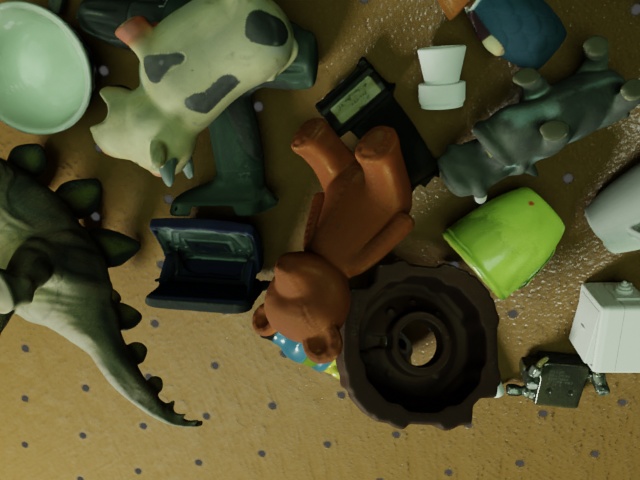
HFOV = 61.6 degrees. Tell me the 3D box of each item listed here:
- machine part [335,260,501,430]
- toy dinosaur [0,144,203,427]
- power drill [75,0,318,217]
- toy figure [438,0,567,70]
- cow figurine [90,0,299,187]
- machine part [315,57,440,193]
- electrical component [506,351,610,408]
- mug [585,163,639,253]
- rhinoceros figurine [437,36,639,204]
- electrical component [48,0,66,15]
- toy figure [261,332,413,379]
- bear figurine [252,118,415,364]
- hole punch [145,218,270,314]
[{"bbox_3d":[0.098,0.107,0.553,0.179,0.056,0.179,2,76,-9],"label":"machine part"},{"bbox_3d":[-0.271,0.026,0.537,0.105,0.198,0.471,-25,97,23],"label":"toy dinosaur"},{"bbox_3d":[-0.118,-0.130,0.538,0.232,0.086,0.207,2,104,2],"label":"power drill"},{"bbox_3d":[0.148,-0.214,0.484,0.154,0.064,0.058,37,148,-4],"label":"toy figure"},{"bbox_3d":[-0.108,-0.132,0.455,0.195,0.085,0.127,-31,99,9],"label":"cow figurine"},{"bbox_3d":[0.065,-0.108,0.546,0.084,0.039,0.139,-44,100,10],"label":"machine part"},{"bbox_3d":[0.279,0.163,0.627,0.102,0.045,0.078,10,111,2],"label":"electrical component"},{"bbox_3d":[0.322,-0.027,0.520,0.080,0.109,0.107,43,123,-18],"label":"mug"},{"bbox_3d":[0.199,-0.106,0.501,0.190,0.112,0.073,-29,74,1],"label":"rhinoceros figurine"},{"bbox_3d":[-0.231,-0.259,0.520,0.063,0.021,0.094,25,111,-5],"label":"electrical component"},{"bbox_3d":[0.021,0.116,0.612,0.180,0.089,0.082,21,81,-6],"label":"toy figure"},{"bbox_3d":[0.001,0.001,0.499,0.196,0.120,0.131,-53,136,-17],"label":"bear figurine"},{"bbox_3d":[-0.118,0.021,0.574,0.142,0.116,0.092,1,95,0],"label":"hole punch"}]
